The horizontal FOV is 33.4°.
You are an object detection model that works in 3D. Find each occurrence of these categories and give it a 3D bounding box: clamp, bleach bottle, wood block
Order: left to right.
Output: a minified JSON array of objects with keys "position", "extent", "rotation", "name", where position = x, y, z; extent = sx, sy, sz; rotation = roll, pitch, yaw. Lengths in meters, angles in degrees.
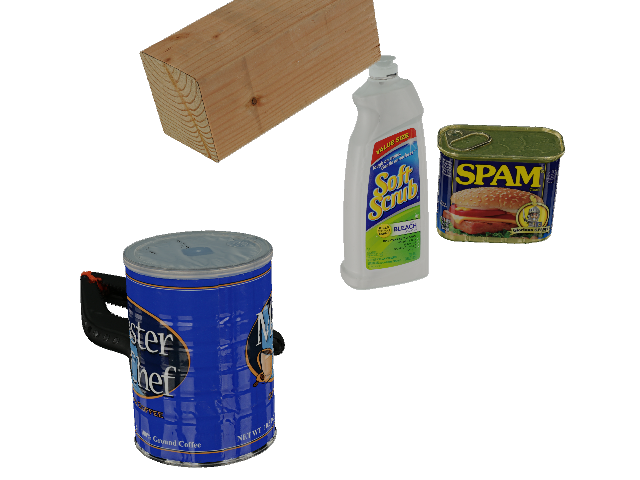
[{"position":[-0.148,0.083,1.003],"extent":[0.164,0.036,0.210],"rotation":[-21,42,-35],"name":"clamp"},{"position":[-0.051,-0.172,0.995],"extent":[0.205,0.091,0.090],"rotation":[-35,44,-26],"name":"wood block"},{"position":[0.066,-0.075,1.172],"extent":[0.102,0.251,0.068],"rotation":[-10,23,-12],"name":"bleach bottle"}]

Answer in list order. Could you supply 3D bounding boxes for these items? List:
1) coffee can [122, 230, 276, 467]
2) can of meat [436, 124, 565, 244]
[{"position":[-0.083,0.073,0.750],"extent":[0.103,0.140,0.103],"rotation":[-1,15,0],"name":"coffee can"},{"position":[0.146,-0.046,0.887],"extent":[0.102,0.084,0.057],"rotation":[3,31,5],"name":"can of meat"}]
